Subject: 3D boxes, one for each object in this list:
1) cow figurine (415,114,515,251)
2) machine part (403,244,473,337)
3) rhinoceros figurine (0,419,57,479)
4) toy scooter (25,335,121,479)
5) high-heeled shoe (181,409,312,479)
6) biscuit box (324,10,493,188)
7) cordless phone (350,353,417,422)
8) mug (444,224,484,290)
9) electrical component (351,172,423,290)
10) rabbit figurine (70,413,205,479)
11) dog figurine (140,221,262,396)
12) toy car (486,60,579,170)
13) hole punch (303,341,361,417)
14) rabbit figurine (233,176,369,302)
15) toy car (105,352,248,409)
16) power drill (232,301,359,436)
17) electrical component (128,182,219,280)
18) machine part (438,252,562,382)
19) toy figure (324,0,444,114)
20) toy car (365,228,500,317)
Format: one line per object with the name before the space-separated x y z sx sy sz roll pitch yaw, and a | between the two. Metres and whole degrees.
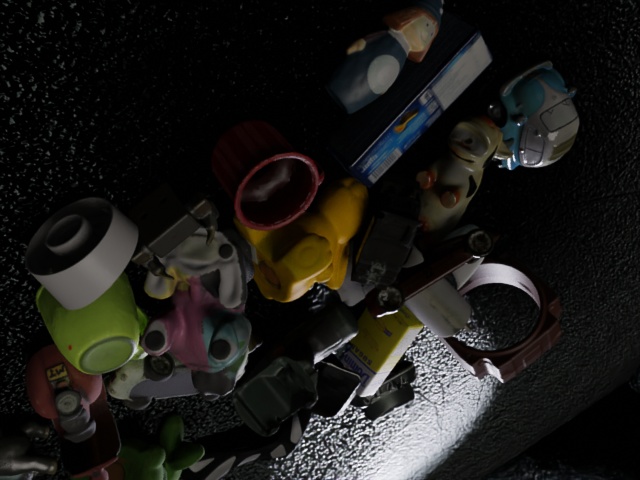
cow figurine | 0.187 -0.086 0.732 0.127 0.086 0.194 -36 155 -34
machine part | 0.159 0.076 0.838 0.079 0.079 0.243 -45 116 7
rhinoceros figurine | -0.400 0.306 0.664 0.112 0.073 0.190 9 122 -46
toy scooter | -0.274 0.200 0.609 0.075 0.135 0.183 -19 137 -22
high-heeled shoe | -0.130 0.346 0.959 0.249 0.086 0.145 -45 114 -21
biscuit box | 0.097 -0.156 0.611 0.202 0.063 0.059 -46 143 10
cordless phone | 0.120 0.249 1.050 0.147 0.089 0.184 -21 128 -21
mug | 0.237 0.032 0.907 0.107 0.081 0.109 -39 140 -16
electrical component | 0.084 -0.020 0.691 0.058 0.134 0.114 19 126 -5
rabbit figurine | -0.260 0.336 0.808 0.159 0.121 0.170 -43 161 -5
dog figurine | -0.125 0.089 0.644 0.109 0.191 0.219 2 166 3
toy car | 0.301 -0.156 0.749 0.109 0.103 0.161 -28 140 -13
hole punch | -0.005 0.222 0.912 0.116 0.092 0.142 24 117 -18
rabbit figurine | -0.001 -0.002 0.652 0.173 0.122 0.162 -44 149 -25
toy car | -0.186 0.180 0.728 0.201 0.056 0.073 10 126 -48
power drill | -0.050 0.187 0.753 0.232 0.086 0.207 -38 176 12
electrical component | -0.152 -0.010 0.538 0.102 0.078 0.045 -45 141 -7
machine part | 0.311 0.134 0.972 0.201 0.202 0.087 -38 139 -1
toy figure | 0.074 -0.197 0.556 0.154 0.058 0.064 -43 162 2
toy car | 0.149 0.040 0.728 0.202 0.053 0.089 -33 167 0
